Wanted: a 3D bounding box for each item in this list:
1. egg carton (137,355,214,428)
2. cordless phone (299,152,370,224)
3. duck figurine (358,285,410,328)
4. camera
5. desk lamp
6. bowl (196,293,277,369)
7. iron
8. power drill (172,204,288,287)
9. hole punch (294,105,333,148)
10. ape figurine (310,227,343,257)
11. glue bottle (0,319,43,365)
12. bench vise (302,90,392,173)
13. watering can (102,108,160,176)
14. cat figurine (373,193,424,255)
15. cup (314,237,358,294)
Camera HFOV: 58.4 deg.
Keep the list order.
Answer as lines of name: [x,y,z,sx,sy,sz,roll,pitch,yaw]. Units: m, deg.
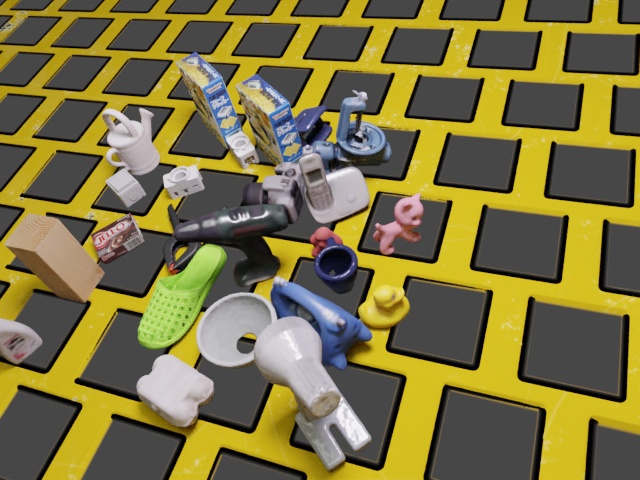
egg carton: [-0.283,0.294,1.118,0.150,0.069,0.107,23,61,27]
cordless phone: [0.029,-0.134,1.299,0.147,0.185,0.094,-24,52,-5]
duck figurine: [0.125,0.125,1.143,0.104,0.086,0.077,-17,51,0]
camera: [-0.111,-0.123,1.376,0.136,0.101,0.143,4,54,16]
desk lamp: [-0.012,0.259,0.990,0.118,0.214,0.202,-33,53,-12]
bowl: [-0.160,0.195,1.162,0.167,0.075,0.167,-6,52,8]
iron: [-0.026,0.137,1.133,0.257,0.142,0.119,32,66,31]
power drill: [-0.170,0.009,1.221,0.229,0.209,0.075,-19,51,-2]
hole punch: [-0.036,-0.301,1.501,0.100,0.091,0.109,21,60,26]
ape figurine: [0.012,0.004,1.257,0.076,0.092,0.077,-18,51,-1]
glue bottle: [-0.668,0.197,1.214,0.037,0.173,0.078,30,65,30]
bench vise: [0.061,-0.239,1.349,0.207,0.220,0.121,-26,52,-7]
watering can: [-0.509,-0.278,1.527,0.100,0.194,0.173,1,54,14]
cat figurine: [0.174,-0.043,1.239,0.128,0.118,0.067,-26,52,-7]
cup: [0.037,0.060,1.207,0.091,0.095,0.117,-15,51,2]
